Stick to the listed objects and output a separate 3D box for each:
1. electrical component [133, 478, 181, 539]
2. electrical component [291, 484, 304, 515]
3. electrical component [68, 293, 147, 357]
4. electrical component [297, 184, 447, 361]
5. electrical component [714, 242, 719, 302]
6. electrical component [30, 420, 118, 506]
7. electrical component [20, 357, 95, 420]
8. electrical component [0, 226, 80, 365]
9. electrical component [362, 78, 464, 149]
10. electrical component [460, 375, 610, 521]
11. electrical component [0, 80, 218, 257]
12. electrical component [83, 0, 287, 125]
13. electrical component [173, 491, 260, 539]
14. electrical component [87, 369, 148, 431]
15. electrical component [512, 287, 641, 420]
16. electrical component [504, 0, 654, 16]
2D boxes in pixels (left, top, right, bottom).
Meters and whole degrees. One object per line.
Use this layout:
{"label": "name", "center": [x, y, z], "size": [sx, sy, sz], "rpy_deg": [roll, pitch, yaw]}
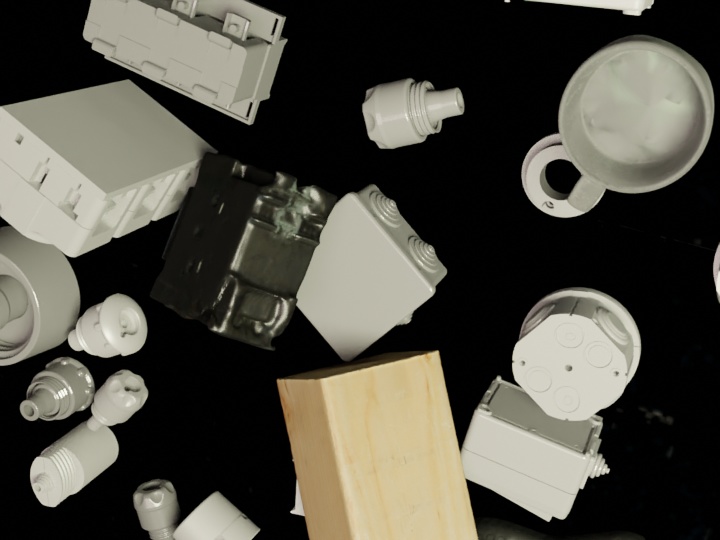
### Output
{"label": "electrical component", "center": [-0.164, 0.205, 0.885], "size": [0.035, 0.035, 0.061], "rpy_deg": [-6, 107, 23]}
{"label": "electrical component", "center": [-0.015, 0.159, 0.809], "size": [0.064, 0.042, 0.081], "rpy_deg": [8, 110, 15]}
{"label": "electrical component", "center": [-0.202, 0.048, 0.844], "size": [0.062, 0.048, 0.048], "rpy_deg": [-19, 99, 32]}
{"label": "electrical component", "center": [0.000, 0.000, 0.748], "size": [0.100, 0.048, 0.099], "rpy_deg": [-40, 90, 27]}
{"label": "electrical component", "center": [0.255, 0.004, 0.649], "size": [0.080, 0.051, 0.080], "rpy_deg": [6, 109, 19]}
{"label": "electrical component", "center": [-0.237, 0.158, 0.871], "size": [0.043, 0.081, 0.043], "rpy_deg": [6, 109, 19]}
{"label": "electrical component", "center": [-0.248, 0.101, 0.868], "size": [0.048, 0.062, 0.048], "rpy_deg": [6, 109, 19]}
{"label": "electrical component", "center": [-0.287, 0.024, 0.859], "size": [0.108, 0.060, 0.108], "rpy_deg": [6, 109, 19]}
{"label": "electrical component", "center": [0.036, -0.104, 0.704], "size": [0.062, 0.043, 0.043], "rpy_deg": [-9, 103, 22]}
{"label": "electrical component", "center": [0.121, 0.126, 0.734], "size": [0.096, 0.062, 0.061], "rpy_deg": [21, 113, 14]}
{"label": "electrical component", "center": [-0.179, -0.071, 0.737], "size": [0.089, 0.150, 0.061], "rpy_deg": [39, 115, 6]}
{"label": "electrical component", "center": [-0.121, -0.157, 0.736], "size": [0.121, 0.063, 0.078], "rpy_deg": [26, 114, 12]}
{"label": "electrical component", "center": [-0.116, 0.210, 0.857], "size": [0.047, 0.055, 0.055], "rpy_deg": [44, 116, 7]}
{"label": "electrical component", "center": [-0.200, 0.109, 0.868], "size": [0.035, 0.035, 0.061], "rpy_deg": [47, 119, 1]}
{"label": "electrical component", "center": [0.142, 0.056, 0.710], "size": [0.080, 0.051, 0.080], "rpy_deg": [6, 109, 19]}
{"label": "electrical component", "center": [0.126, -0.187, 0.632], "size": [0.096, 0.062, 0.061], "rpy_deg": [11, 110, 18]}
